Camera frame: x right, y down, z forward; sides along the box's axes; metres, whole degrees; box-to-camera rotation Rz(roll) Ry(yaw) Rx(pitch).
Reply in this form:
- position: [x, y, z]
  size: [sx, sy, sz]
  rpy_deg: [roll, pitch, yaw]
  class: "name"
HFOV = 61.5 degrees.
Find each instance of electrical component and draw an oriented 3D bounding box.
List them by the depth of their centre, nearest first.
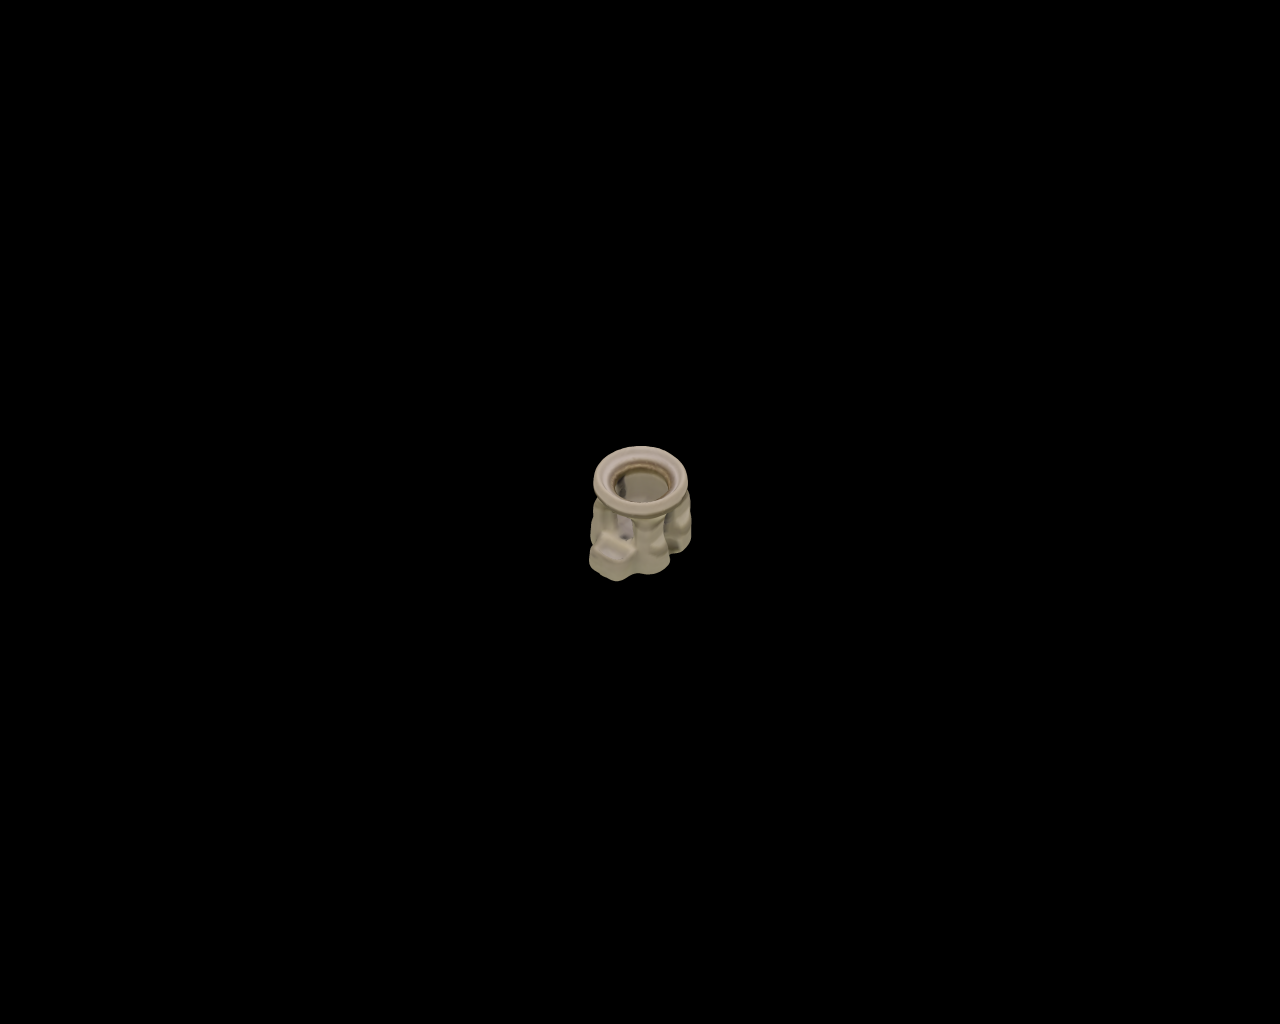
- position: [0.001, -0.003, 0.650]
  size: [0.058, 0.056, 0.078]
  rpy_deg: [27, 50, 26]
  class: "electrical component"
